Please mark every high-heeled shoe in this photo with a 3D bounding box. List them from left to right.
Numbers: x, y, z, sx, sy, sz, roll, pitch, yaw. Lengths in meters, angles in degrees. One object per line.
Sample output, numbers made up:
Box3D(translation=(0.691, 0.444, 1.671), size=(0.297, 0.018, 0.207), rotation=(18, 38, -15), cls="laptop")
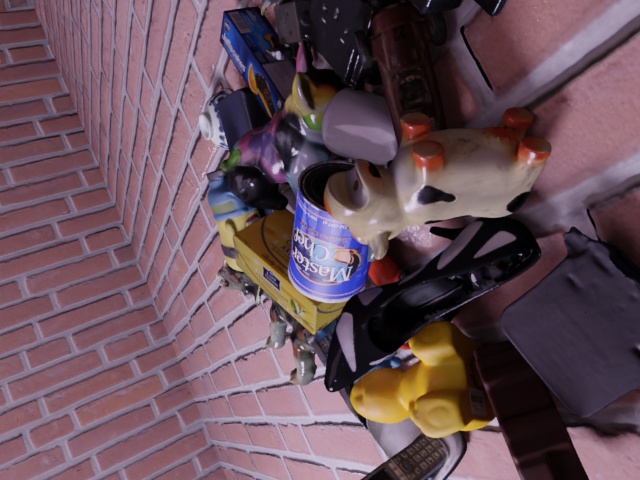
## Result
Box3D(translation=(0.111, 0.076, 0.545), size=(0.086, 0.248, 0.145), rotation=(38, 173, -32), cls="high-heeled shoe")

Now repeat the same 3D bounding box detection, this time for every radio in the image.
Box3D(translation=(-0.100, -0.144, 0.924), size=(0.131, 0.073, 0.229), rotation=(11, 116, 60), cls="radio")

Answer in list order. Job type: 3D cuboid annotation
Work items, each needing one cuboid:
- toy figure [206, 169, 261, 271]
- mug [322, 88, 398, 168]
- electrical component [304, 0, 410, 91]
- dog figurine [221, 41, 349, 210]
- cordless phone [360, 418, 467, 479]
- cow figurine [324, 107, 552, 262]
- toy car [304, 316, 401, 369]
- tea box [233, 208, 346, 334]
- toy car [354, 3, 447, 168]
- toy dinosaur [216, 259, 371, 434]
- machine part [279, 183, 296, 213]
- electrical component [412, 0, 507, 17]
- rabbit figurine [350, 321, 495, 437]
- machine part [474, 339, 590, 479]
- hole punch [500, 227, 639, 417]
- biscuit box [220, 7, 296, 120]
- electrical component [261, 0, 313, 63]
Box3D(translation=(-0.139, -0.036, 0.903), size=(0.089, 0.082, 0.180), rotation=(-5, 108, 58), cls="toy figure")
Box3D(translation=(0.065, -0.117, 0.635), size=(0.107, 0.081, 0.109), rotation=(27, 127, 40), cls="mug")
Box3D(translation=(0.040, -0.256, 0.606), size=(0.115, 0.058, 0.134), rotation=(52, 149, 26), cls="electrical component")
Box3D(translation=(-0.045, -0.150, 0.724), size=(0.219, 0.192, 0.108), rotation=(91, -175, -48), cls="dog figurine")
Box3D(translation=(0.095, 0.295, 0.750), size=(0.147, 0.184, 0.088), rotation=(42, 147, 41), cls="cordless phone")
Box3D(translation=(0.100, -0.049, 0.502), size=(0.086, 0.195, 0.127), rotation=(-102, 8, -46), cls="cow figurine")
Box3D(translation=(0.059, 0.143, 0.783), size=(0.103, 0.161, 0.109), rotation=(-48, 54, 18), cls="toy car")
Box3D(translation=(-0.031, 0.037, 0.744), size=(0.170, 0.098, 0.068), rotation=(35, 144, 28), cls="tea box")
Box3D(translation=(0.097, -0.136, 0.546), size=(0.053, 0.089, 0.202), rotation=(-63, -41, -78), cls="toy car")
Box3D(translation=(-0.021, 0.139, 0.939), size=(0.405, 0.131, 0.191), rotation=(34, 138, 39), cls="toy dinosaur")
Box3D(translation=(-0.002, -0.003, 0.837), size=(0.243, 0.079, 0.079), rotation=(63, 152, 12), cls="machine part")
Box3D(translation=(0.115, -0.246, 0.488), size=(0.119, 0.048, 0.074), rotation=(59, 152, 22), cls="electrical component")
Box3D(translation=(0.122, 0.175, 0.651), size=(0.173, 0.162, 0.122), rotation=(-24, 65, 32), cls="rabbit figurine")
Box3D(translation=(0.205, 0.181, 0.509), size=(0.179, 0.056, 0.179), rotation=(58, -164, -28), cls="machine part")
Box3D(translation=(0.240, 0.072, 0.460), size=(0.115, 0.092, 0.142), rotation=(-48, 59, 29), cls="hole punch")
Box3D(translation=(-0.083, -0.265, 0.820), size=(0.203, 0.059, 0.062), rotation=(59, 151, 20), cls="biscuit box")
Box3D(translation=(-0.046, -0.297, 0.747), size=(0.078, 0.045, 0.102), rotation=(31, 135, 52), cls="electrical component")
